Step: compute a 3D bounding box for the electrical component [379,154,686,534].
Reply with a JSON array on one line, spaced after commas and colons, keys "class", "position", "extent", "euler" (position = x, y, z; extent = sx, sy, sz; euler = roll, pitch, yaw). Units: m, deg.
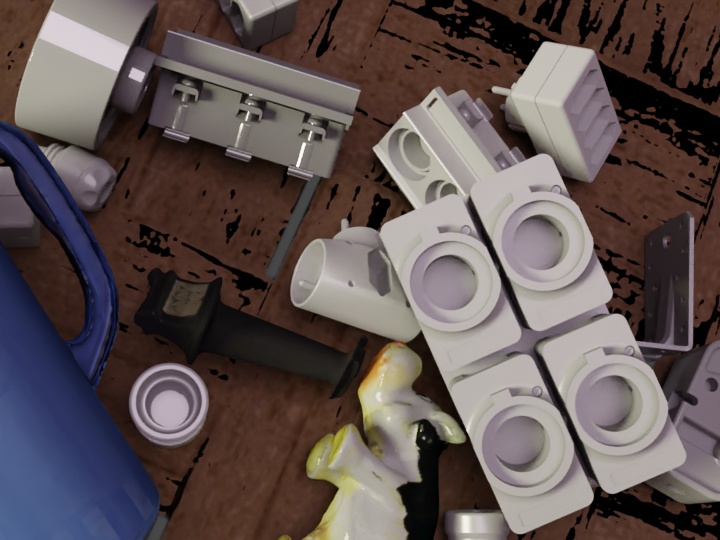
[{"class": "electrical component", "position": [0.096, 0.041, 0.611], "extent": [0.105, 0.060, 0.186], "euler": [-24, 87, 2]}]

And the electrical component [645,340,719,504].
[{"class": "electrical component", "position": [0.216, 0.097, 0.680], "extent": [0.054, 0.059, 0.095], "euler": [30, 73, -1]}]

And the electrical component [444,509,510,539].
[{"class": "electrical component", "position": [0.071, 0.169, 0.649], "extent": [0.040, 0.040, 0.046], "euler": [1, 81, -9]}]

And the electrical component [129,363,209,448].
[{"class": "electrical component", "position": [-0.112, 0.081, 0.633], "extent": [0.045, 0.055, 0.045], "euler": [2, 75, -9]}]

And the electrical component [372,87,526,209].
[{"class": "electrical component", "position": [0.074, -0.051, 0.692], "extent": [0.063, 0.079, 0.121], "euler": [-31, 82, -37]}]

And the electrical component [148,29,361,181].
[{"class": "electrical component", "position": [-0.067, -0.103, 0.680], "extent": [0.121, 0.078, 0.063], "euler": [17, 103, -5]}]

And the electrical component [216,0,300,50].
[{"class": "electrical component", "position": [-0.062, -0.205, 0.719], "extent": [0.076, 0.047, 0.083], "euler": [-29, 82, -15]}]

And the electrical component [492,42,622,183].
[{"class": "electrical component", "position": [0.122, -0.108, 0.716], "extent": [0.076, 0.083, 0.047], "euler": [20, 69, 36]}]

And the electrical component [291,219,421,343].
[{"class": "electrical component", "position": [0.000, 0.000, 0.674], "extent": [0.077, 0.043, 0.079], "euler": [20, 43, -25]}]

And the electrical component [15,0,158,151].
[{"class": "electrical component", "position": [-0.158, -0.125, 0.654], "extent": [0.060, 0.108, 0.108], "euler": [23, 73, -9]}]

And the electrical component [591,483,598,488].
[{"class": "electrical component", "position": [0.134, 0.117, 0.672], "extent": [0.078, 0.040, 0.040], "euler": [-9, 77, -11]}]

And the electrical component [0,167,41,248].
[{"class": "electrical component", "position": [-0.236, -0.018, 0.641], "extent": [0.083, 0.047, 0.075], "euler": [-2, 76, -12]}]

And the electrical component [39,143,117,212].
[{"class": "electrical component", "position": [-0.185, -0.063, 0.669], "extent": [0.061, 0.035, 0.035], "euler": [29, 73, 2]}]
